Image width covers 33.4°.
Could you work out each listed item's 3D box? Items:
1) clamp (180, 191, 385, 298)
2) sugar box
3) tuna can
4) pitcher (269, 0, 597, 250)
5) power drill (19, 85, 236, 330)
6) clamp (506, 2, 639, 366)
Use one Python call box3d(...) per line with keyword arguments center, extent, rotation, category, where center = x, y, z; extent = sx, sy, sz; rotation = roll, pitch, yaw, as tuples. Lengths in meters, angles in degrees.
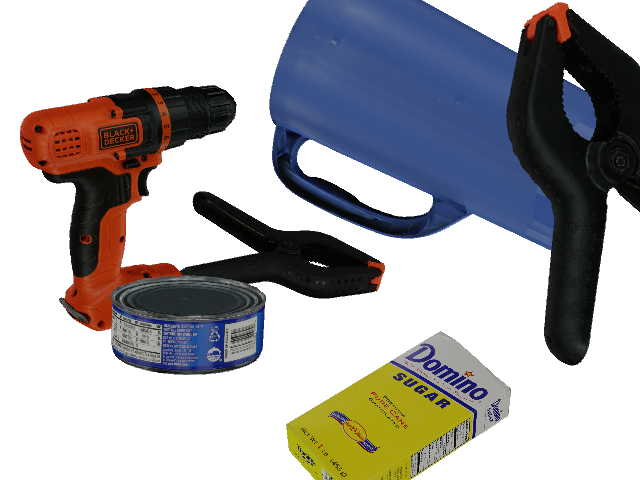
box3d(center=(-0.041, 0.021, 1.058), extent=(0.210, 0.036, 0.164), rotation=(16, 32, -1), category="clamp")
box3d(center=(0.068, 0.154, 0.919), extent=(0.176, 0.048, 0.093), rotation=(-30, 48, -23), category="sugar box")
box3d(center=(-0.074, 0.046, 0.596), extent=(0.086, 0.034, 0.086), rotation=(3, 12, -1), category="tuna can")
box3d(center=(0.089, -0.082, 0.770), extent=(0.243, 0.149, 0.144), rotation=(29, 50, 13), category="pitcher")
box3d(center=(-0.148, -0.031, 0.874), extent=(0.184, 0.188, 0.057), rotation=(-14, 24, -32), category="power drill")
box3d(center=(0.132, -0.027, 0.523), extent=(0.120, 0.171, 0.039), rotation=(-32, 3, -23), category="clamp")
